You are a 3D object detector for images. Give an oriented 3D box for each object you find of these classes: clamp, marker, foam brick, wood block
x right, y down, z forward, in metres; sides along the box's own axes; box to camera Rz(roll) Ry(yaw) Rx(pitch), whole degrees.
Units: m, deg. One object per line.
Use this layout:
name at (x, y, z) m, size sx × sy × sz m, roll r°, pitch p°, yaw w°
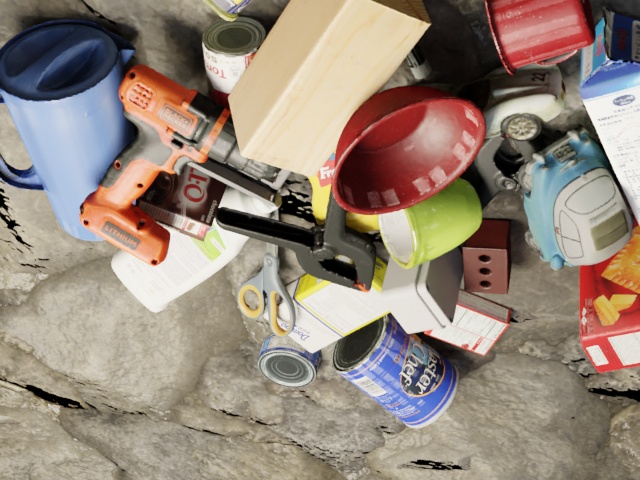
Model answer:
clamp at (-0.008, 0.001, 1.204) m, size 0.165 × 0.036 × 0.209 m, roll -10°, pitch 144°, yaw 24°
clamp at (0.217, -0.067, 1.158) m, size 0.120 × 0.039 × 0.171 m, roll 7°, pitch 141°, yaw 6°
marker at (0.078, -0.212, 1.061) m, size 0.020 × 0.020 × 0.121 m, roll -14°, pitch 130°, yaw 28°
foam brick at (0.195, 0.019, 1.245) m, size 0.053 × 0.051 × 0.078 m, roll 3°, pitch 136°, yaw 14°
wood block at (0.003, -0.169, 1.018) m, size 0.090 × 0.091 × 0.206 m, roll 15°, pitch 132°, yaw -30°

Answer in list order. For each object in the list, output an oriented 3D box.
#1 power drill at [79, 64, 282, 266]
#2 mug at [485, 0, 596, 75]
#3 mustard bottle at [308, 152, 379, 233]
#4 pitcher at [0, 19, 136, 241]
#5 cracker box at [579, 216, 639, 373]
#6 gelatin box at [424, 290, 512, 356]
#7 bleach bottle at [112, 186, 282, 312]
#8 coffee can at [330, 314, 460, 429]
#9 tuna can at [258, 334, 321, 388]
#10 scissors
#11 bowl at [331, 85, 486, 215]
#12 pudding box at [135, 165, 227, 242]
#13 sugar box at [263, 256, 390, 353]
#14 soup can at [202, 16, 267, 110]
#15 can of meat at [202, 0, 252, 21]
power drill at (-0.153, -0.067, 1.117) m, size 0.184 × 0.057 × 0.188 m, roll 31°, pitch 111°, yaw -6°
mug at (0.208, -0.202, 0.988) m, size 0.082 × 0.093 × 0.117 m, roll -14°, pitch 145°, yaw 22°
mustard bottle at (0.024, -0.092, 1.174) m, size 0.096 × 0.058 × 0.191 m, roll -2°, pitch 134°, yaw 17°
pitcher at (-0.277, -0.110, 1.188) m, size 0.149 × 0.145 × 0.243 m, roll 10°, pitch 140°, yaw 13°
cracker box at (0.384, 0.039, 1.129) m, size 0.214 × 0.164 × 0.072 m, roll -16°, pitch 131°, yaw 30°
gelatin box at (0.187, 0.103, 1.351) m, size 0.089 × 0.030 × 0.073 m, roll 21°, pitch 136°, yaw -6°
bleach bottle at (-0.141, 0.001, 1.314) m, size 0.251 × 0.068 × 0.102 m, roll -27°, pitch 115°, yaw 34°
coffee can at (0.098, 0.166, 1.389) m, size 0.140 × 0.102 × 0.103 m, roll 39°, pitch 132°, yaw -23°
tuna can at (-0.043, 0.168, 1.483) m, size 0.086 × 0.033 × 0.086 m, roll 9°, pitch 137°, yaw 8°
scissors at (-0.075, 0.030, 1.338) m, size 0.096 × 0.016 × 0.202 m, roll 6°, pitch 117°, yaw 34°
bowl at (0.075, -0.096, 1.021) m, size 0.162 × 0.055 × 0.162 m, roll -19°, pitch 148°, yaw -13°
pudding box at (-0.153, -0.063, 1.214) m, size 0.090 × 0.113 × 0.039 m, roll 21°, pitch 145°, yaw -7°
sugar box at (0.019, 0.077, 1.362) m, size 0.093 × 0.048 × 0.177 m, roll 40°, pitch 136°, yaw -22°
soup can at (-0.085, -0.172, 1.113) m, size 0.068 × 0.068 × 0.102 m, roll 7°, pitch 137°, yaw 9°
can of meat at (-0.089, -0.274, 1.018) m, size 0.102 × 0.057 × 0.084 m, roll 39°, pitch 130°, yaw -24°
